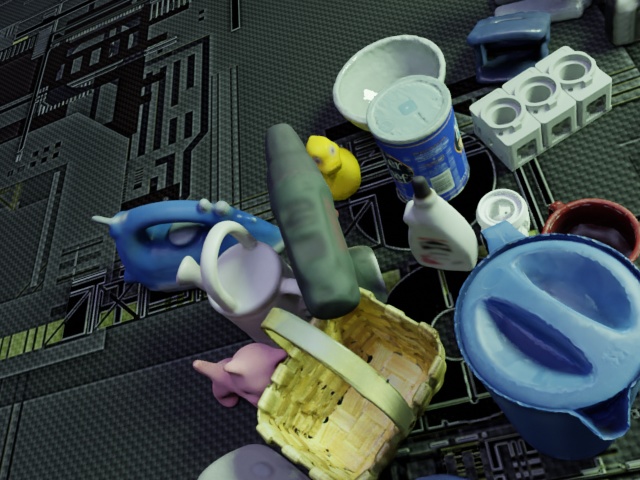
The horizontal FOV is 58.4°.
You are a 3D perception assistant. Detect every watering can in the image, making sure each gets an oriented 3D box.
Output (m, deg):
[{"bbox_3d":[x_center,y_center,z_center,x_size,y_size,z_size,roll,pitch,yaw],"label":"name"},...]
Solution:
[{"bbox_3d":[-0.092,0.053,0.688,0.172,0.195,0.101,-16,55,15],"label":"watering can"}]

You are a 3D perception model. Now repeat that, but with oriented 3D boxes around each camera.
[{"bbox_3d":[0.435,-0.355,0.759,0.143,0.101,0.136,-21,54,12],"label":"camera"}]

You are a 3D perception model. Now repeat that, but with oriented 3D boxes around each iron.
[{"bbox_3d":[-0.183,-0.014,0.805,0.257,0.142,0.118,-11,56,19],"label":"iron"}]

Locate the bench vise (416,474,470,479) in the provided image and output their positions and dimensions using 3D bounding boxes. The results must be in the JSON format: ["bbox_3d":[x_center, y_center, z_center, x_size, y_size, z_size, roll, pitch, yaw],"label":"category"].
[{"bbox_3d":[0.080,0.277,0.451,0.121,0.220,0.207,25,73,35],"label":"bench vise"}]

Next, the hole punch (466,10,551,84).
[{"bbox_3d":[0.263,-0.284,0.800,0.108,0.091,0.101,2,61,26],"label":"hole punch"}]

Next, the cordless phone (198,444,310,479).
[{"bbox_3d":[-0.074,0.255,0.557,0.147,0.186,0.094,25,73,35],"label":"cordless phone"}]

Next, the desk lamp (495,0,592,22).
[{"bbox_3d":[0.328,-0.409,0.771,0.202,0.214,0.118,-4,59,23],"label":"desk lamp"}]

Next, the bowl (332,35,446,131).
[{"bbox_3d":[0.107,-0.214,0.839,0.167,0.075,0.167,-12,56,18],"label":"bowl"}]

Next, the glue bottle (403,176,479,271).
[{"bbox_3d":[0.128,-0.020,0.644,0.078,0.174,0.037,3,61,26],"label":"glue bottle"}]

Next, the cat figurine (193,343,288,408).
[{"bbox_3d":[-0.088,0.156,0.669,0.127,0.118,0.067,0,60,25],"label":"cat figurine"}]

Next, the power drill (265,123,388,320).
[{"bbox_3d":[0.006,0.002,0.664,0.075,0.209,0.229,-24,53,10],"label":"power drill"}]

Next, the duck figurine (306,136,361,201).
[{"bbox_3d":[0.007,-0.115,0.816,0.077,0.086,0.104,-35,52,1],"label":"duck figurine"}]
